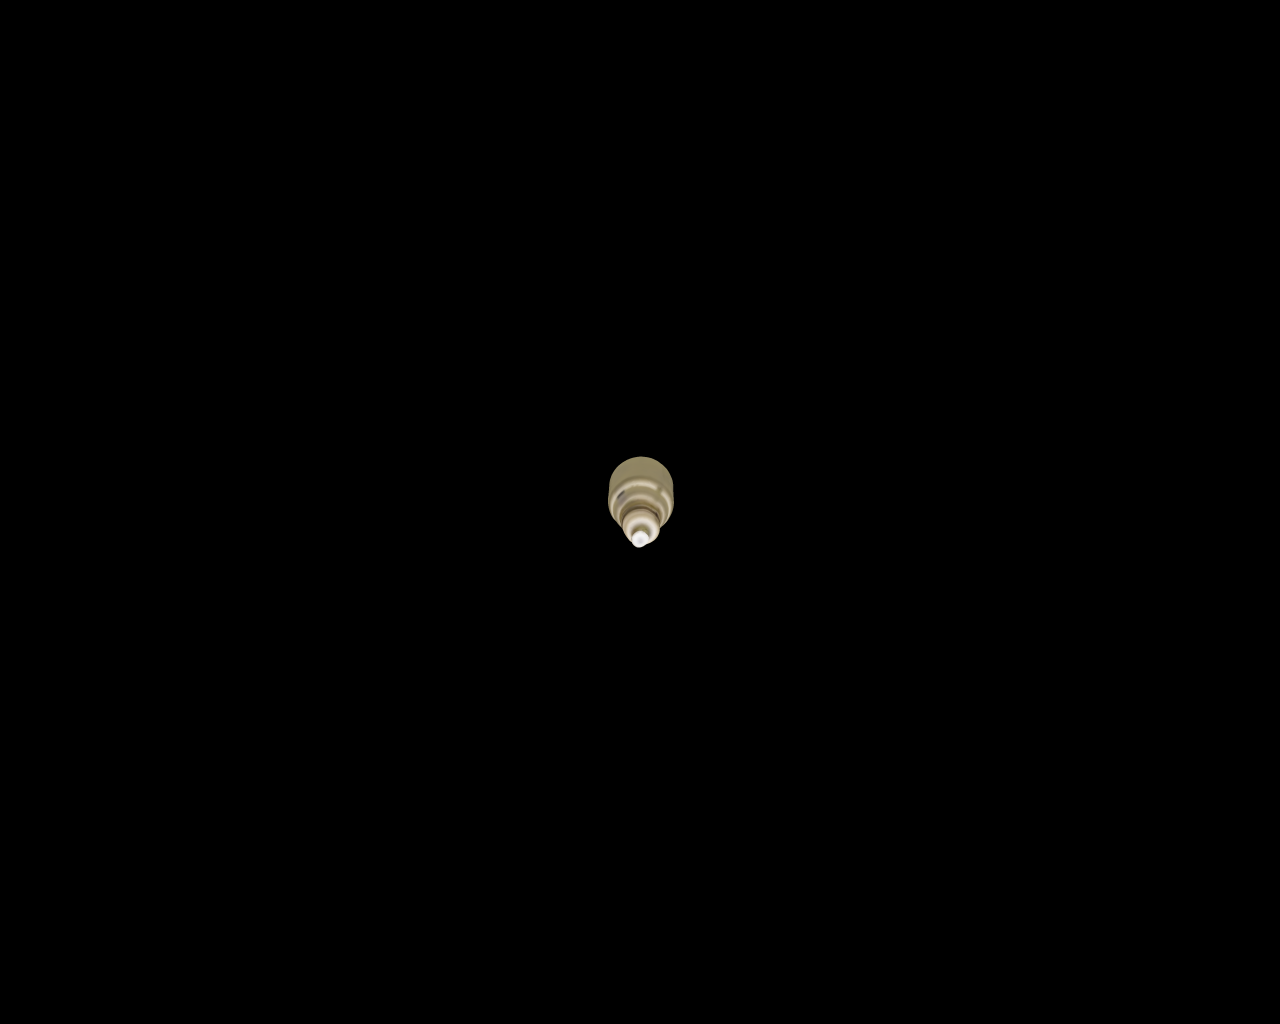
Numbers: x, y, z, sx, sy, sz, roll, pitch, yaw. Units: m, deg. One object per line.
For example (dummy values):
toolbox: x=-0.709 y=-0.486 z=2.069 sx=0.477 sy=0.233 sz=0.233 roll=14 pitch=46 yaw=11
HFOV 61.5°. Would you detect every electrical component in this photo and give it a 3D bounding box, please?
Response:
electrical component: x=0.001 y=-0.003 z=0.650 sx=0.040 sy=0.040 sz=0.078 roll=0 pitch=30 yaw=0
